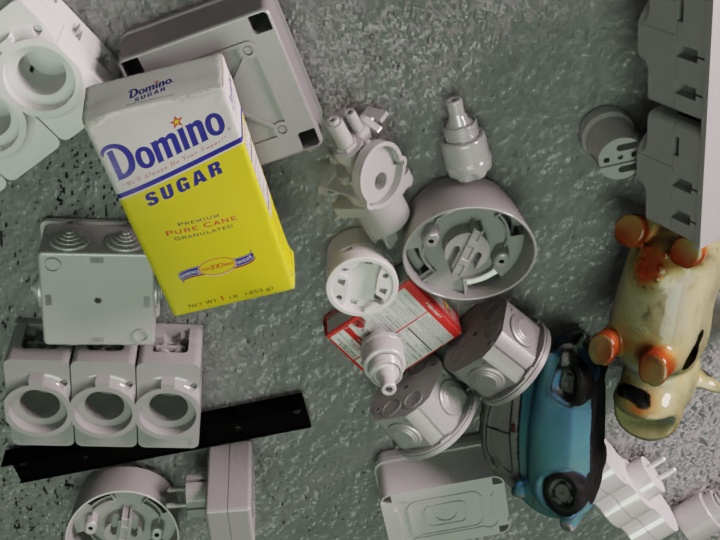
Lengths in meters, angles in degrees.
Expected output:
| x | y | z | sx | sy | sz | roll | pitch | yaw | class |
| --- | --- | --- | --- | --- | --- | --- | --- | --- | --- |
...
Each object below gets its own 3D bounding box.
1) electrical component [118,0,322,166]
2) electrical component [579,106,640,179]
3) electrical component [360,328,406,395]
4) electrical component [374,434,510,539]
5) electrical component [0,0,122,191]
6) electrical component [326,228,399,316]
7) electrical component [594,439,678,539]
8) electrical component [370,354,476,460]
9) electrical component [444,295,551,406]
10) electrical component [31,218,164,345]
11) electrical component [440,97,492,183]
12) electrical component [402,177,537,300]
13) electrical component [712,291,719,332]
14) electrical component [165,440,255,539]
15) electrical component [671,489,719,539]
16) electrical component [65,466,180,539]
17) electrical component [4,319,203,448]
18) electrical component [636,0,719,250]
| x | y | z | sx | sy | sz | roll | pitch | yaw | class |
| --- | --- | --- | --- | --- | --- | --- | --- | --- | --- |
| -0.093 | -0.124 | 0.732 | 0.109 | 0.056 | 0.108 | -18 | 124 | 7 | electrical component |
| 0.185 | -0.092 | 0.786 | 0.040 | 0.046 | 0.040 | -2 | 125 | -4 | electrical component |
| 0.019 | 0.075 | 0.839 | 0.035 | 0.061 | 0.035 | -3 | 122 | -4 | electrical component |
| 0.074 | 0.200 | 0.972 | 0.113 | 0.057 | 0.078 | -11 | 125 | 2 | electrical component |
| -0.246 | -0.113 | 0.723 | 0.150 | 0.061 | 0.089 | -33 | 121 | 17 | electrical component |
| 0.000 | 0.000 | 0.832 | 0.055 | 0.047 | 0.055 | -2 | 125 | -3 | electrical component |
| 0.255 | 0.196 | 0.989 | 0.074 | 0.052 | 0.138 | -37 | 120 | 19 | electrical component |
| 0.052 | 0.114 | 0.898 | 0.080 | 0.080 | 0.051 | -32 | 116 | 16 | electrical component |
| 0.110 | 0.065 | 0.869 | 0.051 | 0.080 | 0.080 | 38 | 114 | -20 | electrical component |
| -0.198 | 0.011 | 0.820 | 0.100 | 0.048 | 0.099 | 1 | 122 | -9 | electrical component |
| 0.074 | -0.096 | 0.781 | 0.035 | 0.035 | 0.061 | -15 | 122 | 5 | electrical component |
| 0.080 | -0.021 | 0.814 | 0.099 | 0.064 | 0.099 | -2 | 124 | -3 | electrical component |
| 0.317 | 0.049 | 0.884 | 0.044 | 0.065 | 0.044 | -2 | 125 | -4 | electrical component |
| -0.131 | 0.195 | 0.934 | 0.076 | 0.083 | 0.047 | -4 | 125 | -3 | electrical component |
| 0.336 | 0.230 | 1.027 | 0.078 | 0.040 | 0.040 | -37 | 120 | 19 | electrical component |
| -0.210 | 0.227 | 0.960 | 0.099 | 0.064 | 0.099 | -2 | 125 | -4 | electrical component |
| -0.204 | 0.095 | 0.871 | 0.150 | 0.061 | 0.089 | 2 | 124 | -7 | electrical component |
| 0.249 | -0.123 | 0.734 | 0.105 | 0.060 | 0.186 | -27 | 128 | -23 | electrical component |
